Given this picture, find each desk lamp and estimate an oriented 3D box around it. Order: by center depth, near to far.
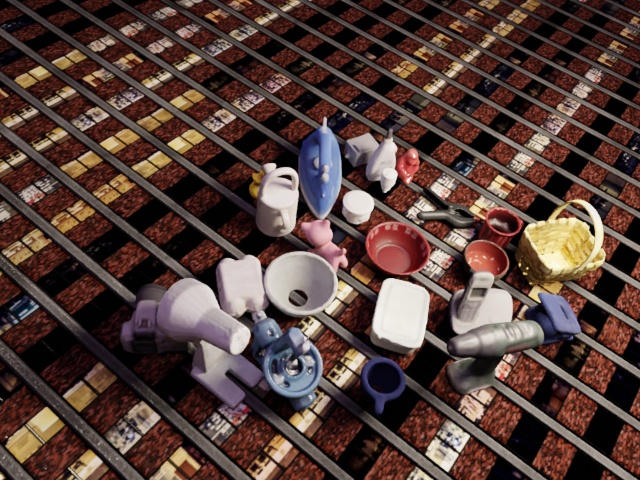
[{"bbox_3d":[-0.209,0.196,1.121,0.203,0.213,0.118,33,55,16],"label":"desk lamp"}]

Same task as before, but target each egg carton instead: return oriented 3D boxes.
[{"bbox_3d":[-0.177,0.103,1.287,0.107,0.069,0.150,-8,55,-15],"label":"egg carton"}]

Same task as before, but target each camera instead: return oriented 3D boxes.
[{"bbox_3d":[-0.339,0.158,1.200,0.143,0.101,0.136,0,53,-9],"label":"camera"}]

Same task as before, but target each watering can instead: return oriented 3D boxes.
[{"bbox_3d":[-0.106,-0.109,1.381,0.101,0.194,0.172,-31,63,-28],"label":"watering can"}]

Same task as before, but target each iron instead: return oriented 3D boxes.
[{"bbox_3d":[0.008,-0.193,1.497,0.119,0.141,0.258,2,53,-7],"label":"iron"}]

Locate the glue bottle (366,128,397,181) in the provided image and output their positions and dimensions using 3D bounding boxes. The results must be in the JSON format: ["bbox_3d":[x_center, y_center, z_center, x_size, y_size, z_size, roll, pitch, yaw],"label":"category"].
[{"bbox_3d":[0.173,-0.231,1.532,0.078,0.173,0.037,-14,56,-18],"label":"glue bottle"}]

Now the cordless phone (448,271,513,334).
[{"bbox_3d":[0.372,0.134,1.277,0.148,0.185,0.094,-2,53,-10],"label":"cordless phone"}]

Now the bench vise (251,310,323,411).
[{"bbox_3d":[-0.079,0.218,1.120,0.207,0.220,0.122,35,56,18],"label":"bench vise"}]

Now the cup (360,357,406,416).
[{"bbox_3d":[0.118,0.310,1.160,0.091,0.095,0.118,12,52,1],"label":"cup"}]

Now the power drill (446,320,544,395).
[{"bbox_3d":[0.337,0.238,1.178,0.230,0.208,0.075,-13,56,-18],"label":"power drill"}]

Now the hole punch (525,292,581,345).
[{"bbox_3d":[0.549,0.176,1.333,0.101,0.091,0.108,-6,54,-13],"label":"hole punch"}]

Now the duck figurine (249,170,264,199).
[{"bbox_3d":[-0.130,-0.153,1.480,0.105,0.086,0.077,-3,53,-11],"label":"duck figurine"}]

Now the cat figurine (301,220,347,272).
[{"bbox_3d":[0.013,0.005,1.362,0.127,0.118,0.067,40,57,20],"label":"cat figurine"}]

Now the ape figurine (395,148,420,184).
[{"bbox_3d":[0.244,-0.213,1.581,0.078,0.092,0.076,-19,58,-22],"label":"ape figurine"}]

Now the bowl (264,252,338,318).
[{"bbox_3d":[-0.046,0.112,1.298,0.167,0.075,0.167,4,52,-6],"label":"bowl"}]
